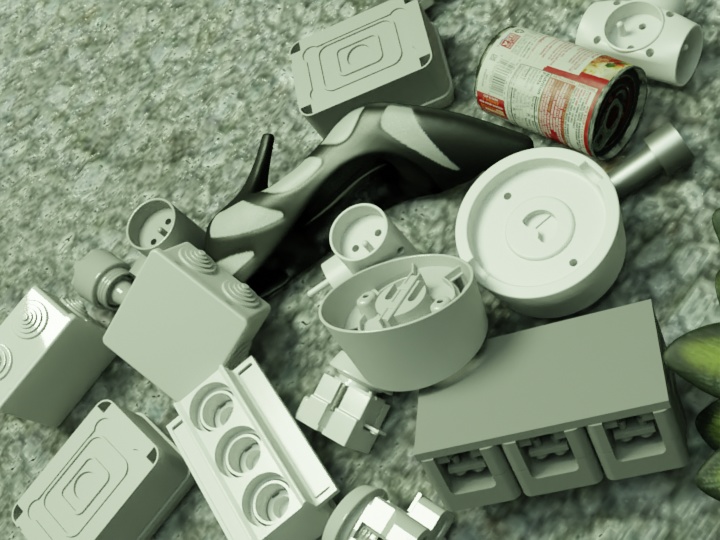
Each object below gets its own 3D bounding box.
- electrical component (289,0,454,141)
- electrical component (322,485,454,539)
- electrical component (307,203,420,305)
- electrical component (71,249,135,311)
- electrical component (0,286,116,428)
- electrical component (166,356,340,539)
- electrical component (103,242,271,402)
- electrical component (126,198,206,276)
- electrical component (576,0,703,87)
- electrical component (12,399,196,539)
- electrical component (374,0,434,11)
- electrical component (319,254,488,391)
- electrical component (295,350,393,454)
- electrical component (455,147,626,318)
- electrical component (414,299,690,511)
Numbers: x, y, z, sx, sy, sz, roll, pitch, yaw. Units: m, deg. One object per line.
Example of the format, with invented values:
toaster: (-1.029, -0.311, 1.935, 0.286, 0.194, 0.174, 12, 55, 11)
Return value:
electrical component: (0.010, -0.152, 0.836, 0.113, 0.057, 0.078, -21, 59, 16)
electrical component: (0.014, 0.172, 0.678, 0.057, 0.058, 0.078, 28, 81, 30)
electrical component: (0.000, 0.000, 0.755, 0.079, 0.077, 0.044, -34, 55, 8)
electrical component: (-0.199, 0.013, 0.865, 0.062, 0.043, 0.043, 29, 81, 32)
electrical component: (-0.242, 0.067, 0.827, 0.048, 0.099, 0.099, 37, 85, 21)
electrical component: (-0.069, 0.131, 0.733, 0.079, 0.063, 0.121, -40, 56, 3)
electrical component: (-0.124, 0.039, 0.780, 0.100, 0.048, 0.099, 37, 113, 9)
electrical component: (-0.152, -0.005, 0.830, 0.044, 0.077, 0.079, 30, 81, 33)
electrical component: (0.205, -0.175, 0.761, 0.077, 0.044, 0.079, 23, 78, 32)
electrical component: (-0.182, 0.161, 0.776, 0.078, 0.057, 0.113, 36, 85, 34)
electrical component: (0.038, -0.229, 0.865, 0.055, 0.048, 0.066, -36, 40, 7)
electrical component: (0.030, 0.027, 0.681, 0.099, 0.064, 0.099, -19, 34, 13)
electrical component: (-0.006, 0.089, 0.735, 0.066, 0.048, 0.055, 25, 86, 32)
electrical component: (0.124, -0.020, 0.715, 0.108, 0.060, 0.108, -11, 62, 21)
electrical component: (0.116, 0.086, 0.657, 0.150, 0.061, 0.089, -15, 34, 18)
